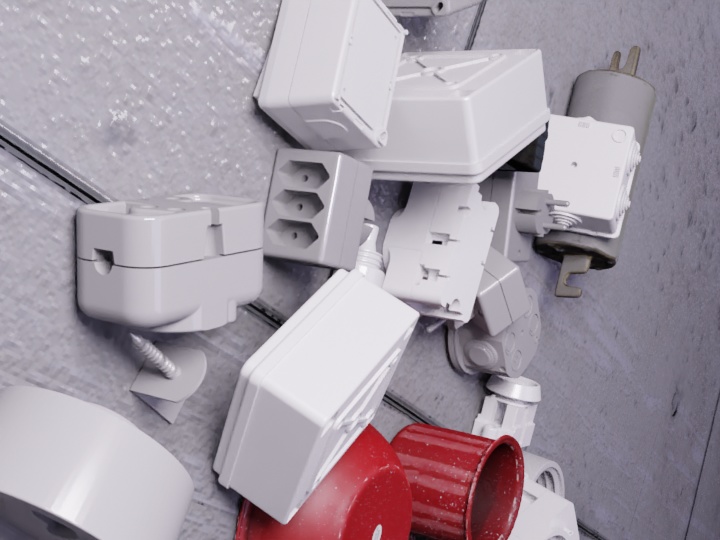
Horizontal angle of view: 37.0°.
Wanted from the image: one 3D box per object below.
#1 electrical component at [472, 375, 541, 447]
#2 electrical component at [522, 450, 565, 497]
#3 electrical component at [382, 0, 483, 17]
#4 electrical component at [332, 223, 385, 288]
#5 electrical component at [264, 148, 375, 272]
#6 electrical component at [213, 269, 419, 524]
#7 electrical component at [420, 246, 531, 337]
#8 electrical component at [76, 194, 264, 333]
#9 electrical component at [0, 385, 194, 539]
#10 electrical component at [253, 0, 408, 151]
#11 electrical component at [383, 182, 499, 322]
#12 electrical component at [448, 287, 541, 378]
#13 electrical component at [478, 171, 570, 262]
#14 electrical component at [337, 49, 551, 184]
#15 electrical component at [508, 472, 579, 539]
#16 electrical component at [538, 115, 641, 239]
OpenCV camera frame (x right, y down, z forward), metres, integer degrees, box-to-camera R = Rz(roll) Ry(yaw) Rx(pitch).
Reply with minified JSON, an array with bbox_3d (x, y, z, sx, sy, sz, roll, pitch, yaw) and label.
[{"bbox_3d":[0.128,0.120,0.922,0.066,0.048,0.055,3,102,-57],"label":"electrical component"},{"bbox_3d":[0.147,0.215,0.959,0.108,0.060,0.108,-19,113,-54],"label":"electrical component"},{"bbox_3d":[0.041,-0.215,0.690,0.061,0.062,0.096,-33,125,-49],"label":"electrical component"},{"bbox_3d":[0.000,0.000,0.703,0.035,0.035,0.061,31,69,-56],"label":"electrical component"},{"bbox_3d":[-0.017,-0.033,0.657,0.077,0.047,0.065,15,85,-58],"label":"electrical component"},{"bbox_3d":[-0.026,0.072,0.621,0.108,0.056,0.108,-46,163,-43],"label":"electrical component"},{"bbox_3d":[0.075,0.020,0.804,0.077,0.066,0.047,-34,131,-13],"label":"electrical component"},{"bbox_3d":[-0.093,-0.004,0.538,0.095,0.054,0.059,-14,109,-56],"label":"electrical component"},{"bbox_3d":[-0.124,0.093,0.469,0.108,0.108,0.060,62,42,-44],"label":"electrical component"},{"bbox_3d":[-0.017,-0.124,0.628,0.062,0.061,0.096,38,58,-54],"label":"electrical component"},{"bbox_3d":[0.054,-0.015,0.763,0.050,0.056,0.089,35,68,-54],"label":"electrical component"},{"bbox_3d":[0.108,0.047,0.868,0.080,0.051,0.080,-20,114,-54],"label":"electrical component"},{"bbox_3d":[0.131,-0.047,0.856,0.047,0.076,0.083,-2,99,-57],"label":"electrical component"},{"bbox_3d":[0.050,-0.101,0.688,0.109,0.109,0.056,-38,126,-47],"label":"electrical component"},{"bbox_3d":[0.097,0.262,0.842,0.186,0.060,0.105,-34,126,-27],"label":"electrical component"},{"bbox_3d":[0.184,-0.081,0.912,0.048,0.100,0.099,44,60,-68],"label":"electrical component"}]
